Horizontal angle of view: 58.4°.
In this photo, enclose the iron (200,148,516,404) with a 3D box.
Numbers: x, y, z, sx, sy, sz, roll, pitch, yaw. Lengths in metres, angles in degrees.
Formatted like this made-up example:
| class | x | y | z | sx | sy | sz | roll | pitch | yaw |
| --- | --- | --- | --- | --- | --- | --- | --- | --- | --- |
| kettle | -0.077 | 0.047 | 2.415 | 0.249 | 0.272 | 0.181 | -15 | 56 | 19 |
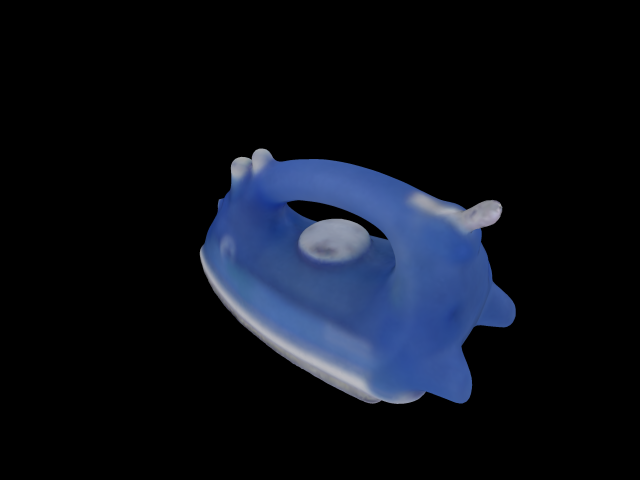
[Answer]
| class | x | y | z | sx | sy | sz | roll | pitch | yaw |
| --- | --- | --- | --- | --- | --- | --- | --- | --- | --- |
| iron | 0.004 | 0.001 | 0.400 | 0.257 | 0.141 | 0.119 | 21 | 41 | 26 |
